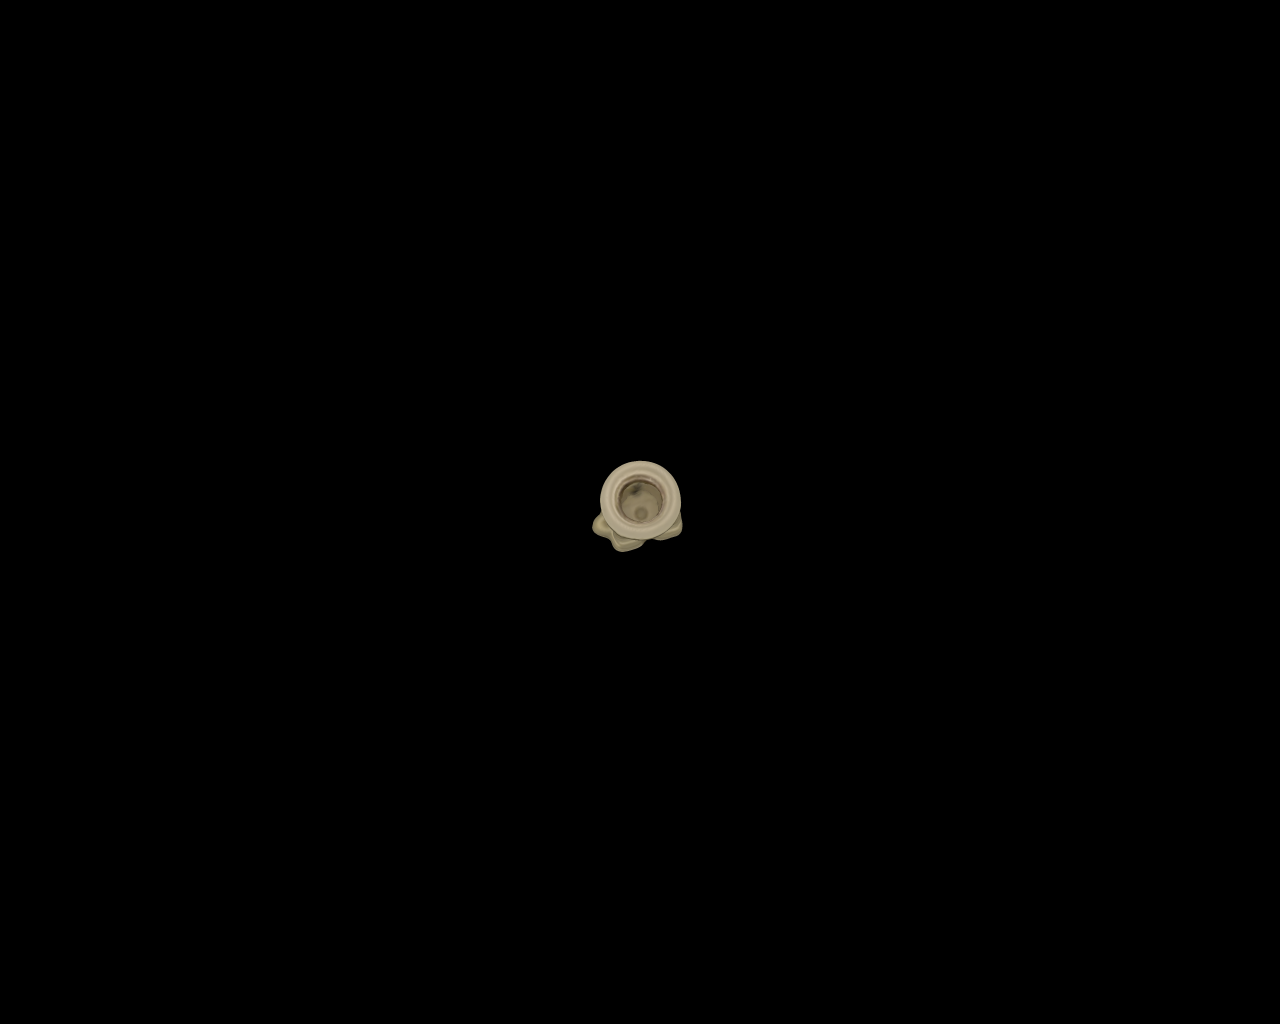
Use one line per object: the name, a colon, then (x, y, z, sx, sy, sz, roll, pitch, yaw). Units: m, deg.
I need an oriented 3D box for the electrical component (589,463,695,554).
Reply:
electrical component: (0.001, -0.003, 0.650, 0.066, 0.048, 0.055, -18, -11, -4)
